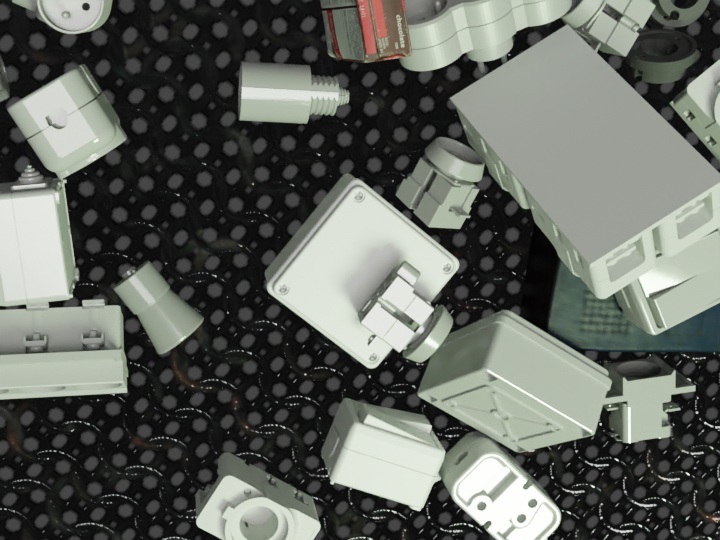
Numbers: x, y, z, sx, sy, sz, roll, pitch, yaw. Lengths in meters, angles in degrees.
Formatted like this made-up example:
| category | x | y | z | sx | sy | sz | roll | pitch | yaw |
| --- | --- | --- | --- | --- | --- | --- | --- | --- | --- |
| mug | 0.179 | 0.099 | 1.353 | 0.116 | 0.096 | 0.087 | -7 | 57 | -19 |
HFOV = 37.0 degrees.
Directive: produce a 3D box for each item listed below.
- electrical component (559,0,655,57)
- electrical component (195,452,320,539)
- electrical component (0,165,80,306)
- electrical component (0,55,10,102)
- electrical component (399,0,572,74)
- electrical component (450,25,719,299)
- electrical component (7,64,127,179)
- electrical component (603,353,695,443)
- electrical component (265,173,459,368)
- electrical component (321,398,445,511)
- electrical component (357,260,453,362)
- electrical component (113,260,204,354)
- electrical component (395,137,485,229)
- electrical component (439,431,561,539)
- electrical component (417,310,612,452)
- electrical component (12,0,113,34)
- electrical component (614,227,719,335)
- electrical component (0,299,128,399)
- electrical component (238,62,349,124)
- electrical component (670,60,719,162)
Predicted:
| category | x | y | z | sx | sy | sz | roll | pitch | yaw |
| --- | --- | --- | --- | --- | --- | --- | --- | --- | --- |
| electrical component | 0.185 | -0.198 | 0.822 | 0.055 | 0.048 | 0.066 | 27 | 98 | -22 |
| electrical component | -0.082 | 0.196 | 0.863 | 0.089 | 0.055 | 0.050 | 31 | 96 | -15 |
| electrical component | -0.243 | -0.027 | 0.781 | 0.061 | 0.061 | 0.096 | -6 | 104 | -8 |
| electrical component | -0.283 | -0.134 | 0.759 | 0.062 | 0.043 | 0.043 | -15 | 105 | -5 |
| electrical component | 0.094 | -0.182 | 0.808 | 0.138 | 0.052 | 0.073 | -23 | 131 | -3 |
| electrical component | 0.162 | -0.079 | 0.779 | 0.105 | 0.186 | 0.060 | -32 | 144 | -1 |
| electrical component | -0.202 | -0.104 | 0.752 | 0.054 | 0.095 | 0.059 | -31 | 106 | -1 |
| electrical component | 0.235 | 0.109 | 0.904 | 0.081 | 0.042 | 0.063 | -7 | 106 | -7 |
| electrical component | 0.000 | 0.000 | 0.831 | 0.109 | 0.056 | 0.108 | 38 | 94 | -16 |
| electrical component | 0.025 | 0.146 | 0.867 | 0.096 | 0.061 | 0.061 | 20 | 99 | -13 |
| electrical component | 0.034 | 0.036 | 0.791 | 0.055 | 0.048 | 0.066 | 38 | 95 | -8 |
| electrical component | -0.156 | 0.026 | 0.820 | 0.044 | 0.044 | 0.065 | -37 | 101 | 0 |
| electrical component | 0.064 | -0.067 | 0.819 | 0.048 | 0.066 | 0.055 | 1 | 126 | -44 |
| electrical component | 0.114 | 0.182 | 0.891 | 0.053 | 0.059 | 0.095 | -45 | 106 | 3 |
| electrical component | 0.119 | 0.090 | 0.842 | 0.109 | 0.109 | 0.056 | 31 | 63 | -15 |
| electrical component | -0.213 | -0.192 | 0.739 | 0.079 | 0.077 | 0.043 | 22 | 99 | -13 |
| electrical component | 0.237 | -0.003 | 0.792 | 0.096 | 0.061 | 0.061 | -26 | 106 | -2 |
| electrical component | -0.237 | 0.060 | 0.798 | 0.121 | 0.078 | 0.063 | -2 | 74 | -9 |
| electrical component | -0.049 | -0.131 | 0.799 | 0.081 | 0.043 | 0.043 | 2 | 103 | -10 |
| electrical component | 0.334 | -0.150 | 0.836 | 0.150 | 0.062 | 0.089 | -39 | 86 | 1 |
